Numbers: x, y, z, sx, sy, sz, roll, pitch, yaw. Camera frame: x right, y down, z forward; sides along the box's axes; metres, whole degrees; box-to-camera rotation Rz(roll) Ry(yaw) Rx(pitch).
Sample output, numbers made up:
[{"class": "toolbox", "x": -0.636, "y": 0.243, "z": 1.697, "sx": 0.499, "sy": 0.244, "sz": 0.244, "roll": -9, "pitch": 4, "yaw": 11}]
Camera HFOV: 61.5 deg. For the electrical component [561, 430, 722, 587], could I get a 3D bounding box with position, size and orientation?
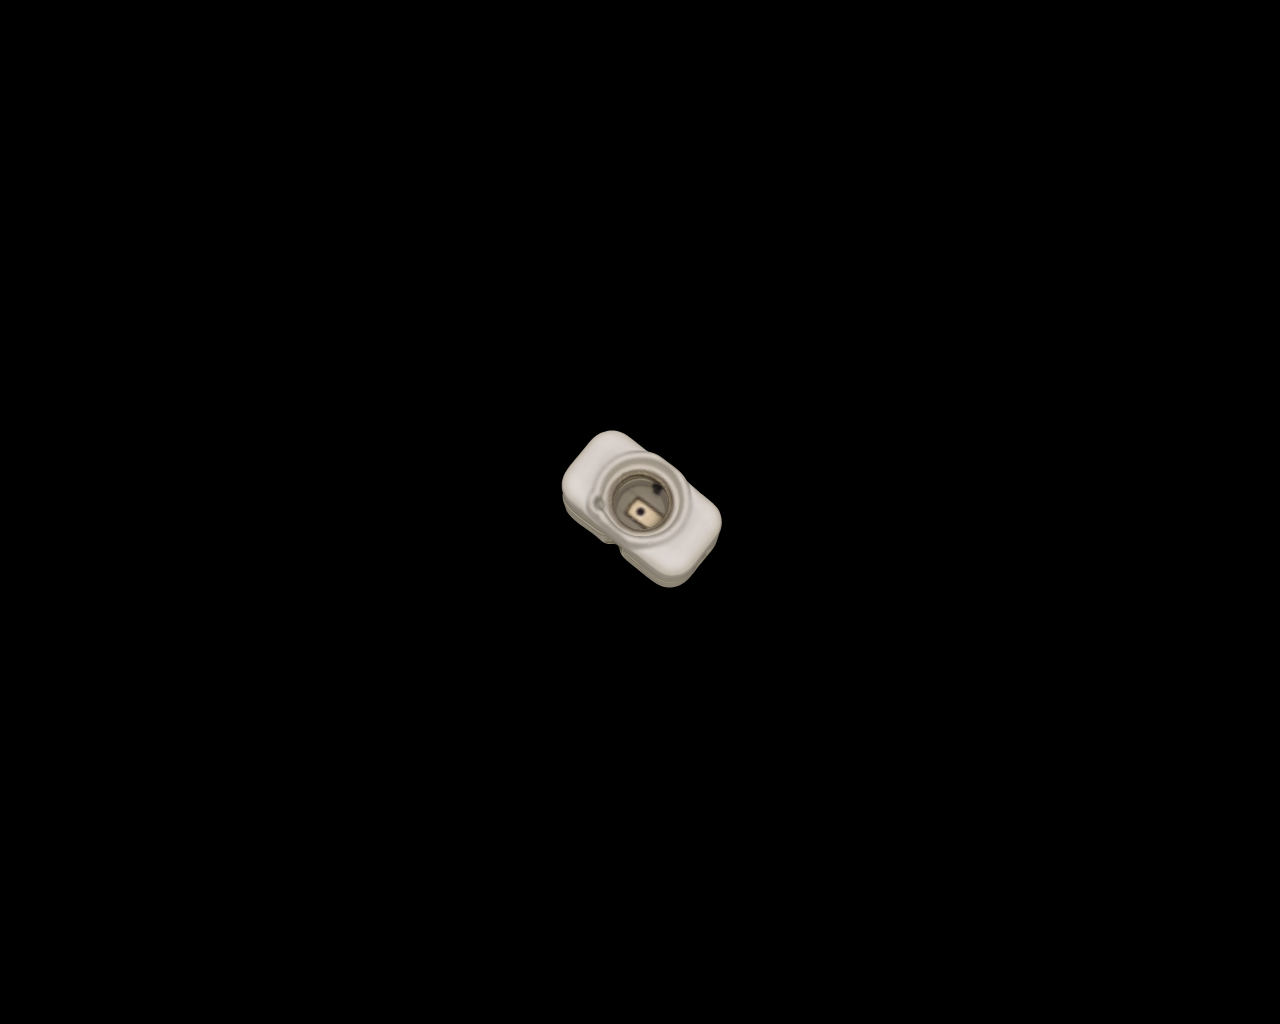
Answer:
[{"class": "electrical component", "x": 0.001, "y": -0.003, "z": 0.650, "sx": 0.095, "sy": 0.054, "sz": 0.059, "roll": 38, "pitch": -9, "yaw": 7}]
